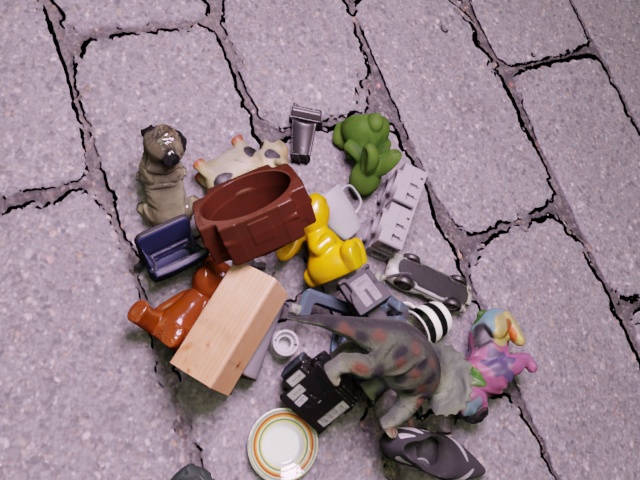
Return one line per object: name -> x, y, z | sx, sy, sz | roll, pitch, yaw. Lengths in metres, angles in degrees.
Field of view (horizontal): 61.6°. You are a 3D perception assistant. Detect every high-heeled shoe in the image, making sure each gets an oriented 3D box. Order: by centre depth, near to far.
high-heeled shoe -> 0.224, 0.403, 1.004 | 0.249, 0.145, 0.086 | 17, 72, -8

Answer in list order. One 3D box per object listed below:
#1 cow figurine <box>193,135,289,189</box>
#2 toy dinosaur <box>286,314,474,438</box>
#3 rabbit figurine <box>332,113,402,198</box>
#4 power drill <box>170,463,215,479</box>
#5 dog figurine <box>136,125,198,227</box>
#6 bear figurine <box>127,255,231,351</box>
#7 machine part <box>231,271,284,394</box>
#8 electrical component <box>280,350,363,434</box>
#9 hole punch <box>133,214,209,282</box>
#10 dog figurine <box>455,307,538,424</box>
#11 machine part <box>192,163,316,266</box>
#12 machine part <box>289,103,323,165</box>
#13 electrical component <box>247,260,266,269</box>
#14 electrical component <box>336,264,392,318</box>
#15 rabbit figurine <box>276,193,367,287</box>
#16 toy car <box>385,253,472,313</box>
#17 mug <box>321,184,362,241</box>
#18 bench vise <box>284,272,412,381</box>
cow figurine -> -0.145, -0.146, 1.098 | 0.195, 0.085, 0.127 | -35, 80, -23
toy dinosaur -> 0.130, 0.201, 0.907 | 0.192, 0.131, 0.404 | -37, 129, 6
rabbit figurine -> 0.109, -0.176, 1.151 | 0.121, 0.159, 0.170 | 2, 89, -24
power drill -> -0.204, 0.513, 0.896 | 0.207, 0.086, 0.232 | -39, 85, -17
dog figurine -> -0.285, -0.103, 0.992 | 0.121, 0.190, 0.172 | -21, 82, -19
bear figurine -> -0.229, 0.105, 0.981 | 0.120, 0.131, 0.196 | 31, 74, 20
machine part -> -0.126, 0.172, 1.014 | 0.079, 0.079, 0.243 | 23, 71, -8
electrical component -> -0.006, 0.274, 0.997 | 0.115, 0.058, 0.134 | -43, 94, 18
hole punch -> -0.269, 0.030, 0.993 | 0.142, 0.115, 0.092 | -31, 71, -22
dog figurine -> 0.316, 0.257, 1.093 | 0.219, 0.108, 0.191 | -21, 82, -17
machine part -> -0.120, -0.049, 0.971 | 0.201, 0.202, 0.087 | -24, 122, -6
machine part -> -0.035, -0.231, 1.176 | 0.084, 0.039, 0.139 | 15, 70, -16
electrical component -> -0.152, 0.027, 1.078 | 0.094, 0.021, 0.063 | 11, 72, -12
electrical component -> 0.089, 0.112, 0.978 | 0.075, 0.047, 0.119 | -28, 73, -14
rabbit figurine -> -0.002, -0.003, 1.059 | 0.162, 0.122, 0.173 | -20, 94, 22
toy car -> 0.233, 0.091, 1.144 | 0.202, 0.056, 0.073 | 25, 64, -8
mug -> 0.043, -0.058, 1.128 | 0.109, 0.081, 0.107 | -38, 98, -22
bench vise -> 0.055, 0.146, 1.043 | 0.240, 0.129, 0.223 | 22, 77, -19
